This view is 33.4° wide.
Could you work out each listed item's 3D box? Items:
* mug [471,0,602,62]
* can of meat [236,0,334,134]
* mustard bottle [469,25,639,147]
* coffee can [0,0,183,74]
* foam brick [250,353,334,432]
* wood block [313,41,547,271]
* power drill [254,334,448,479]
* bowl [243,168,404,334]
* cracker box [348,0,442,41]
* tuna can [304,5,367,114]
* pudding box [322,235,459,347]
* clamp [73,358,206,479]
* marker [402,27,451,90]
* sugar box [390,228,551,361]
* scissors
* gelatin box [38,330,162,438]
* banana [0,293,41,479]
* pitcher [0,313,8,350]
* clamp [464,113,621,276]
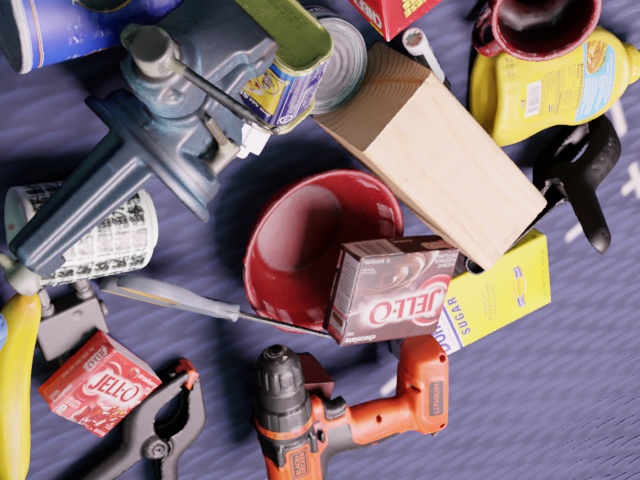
[{"bbox_3d":[0.177,-0.207,0.922,0.093,0.081,0.117,29,124,-29],"label":"mug"},{"bbox_3d":[-0.043,-0.142,0.800,0.057,0.102,0.084,-44,172,-26],"label":"can of meat"},{"bbox_3d":[0.234,-0.154,1.011,0.191,0.058,0.096,-16,123,-23],"label":"mustard bottle"},{"bbox_3d":[-0.154,-0.181,0.730,0.140,0.103,0.103,-20,125,-21],"label":"coffee can"},{"bbox_3d":[-0.027,0.157,1.033,0.051,0.053,0.078,1,115,-32],"label":"foam brick"},{"bbox_3d":[0.102,-0.072,0.957,0.090,0.091,0.205,-49,130,1],"label":"wood block"},{"bbox_3d":[0.028,0.148,0.990,0.187,0.057,0.184,-18,128,-19],"label":"power drill"},{"bbox_3d":[-0.006,0.001,0.955,0.161,0.055,0.162,-15,123,-24],"label":"bowl"},{"bbox_3d":[0.084,-0.271,0.792,0.164,0.072,0.213,-37,158,-7],"label":"cracker box"},{"bbox_3d":[-0.005,-0.148,0.885,0.086,0.034,0.086,-15,123,-24],"label":"tuna can"},{"bbox_3d":[0.064,0.044,0.959,0.113,0.039,0.090,-3,117,-31],"label":"pudding box"},{"bbox_3d":[-0.149,0.194,0.989,0.120,0.039,0.171,30,98,-40],"label":"clamp"},{"bbox_3d":[0.094,-0.151,0.921,0.020,0.020,0.121,-49,158,2],"label":"marker"},{"bbox_3d":[0.151,0.057,1.090,0.176,0.048,0.093,-27,127,-17],"label":"sugar box"},{"bbox_3d":[-0.084,0.055,0.882,0.201,0.096,0.016,12,81,-2],"label":"scissors"},{"bbox_3d":[-0.188,0.125,0.916,0.073,0.030,0.089,-43,149,-4],"label":"gelatin box"},{"bbox_3d":[-0.248,0.122,0.869,0.037,0.070,0.198,-14,118,-44],"label":"banana"},{"bbox_3d":[-0.327,0.146,0.794,0.149,0.145,0.243,25,99,-53],"label":"pitcher"},{"bbox_3d":[0.240,-0.052,1.018,0.036,0.165,0.209,46,64,-24],"label":"clamp"}]
